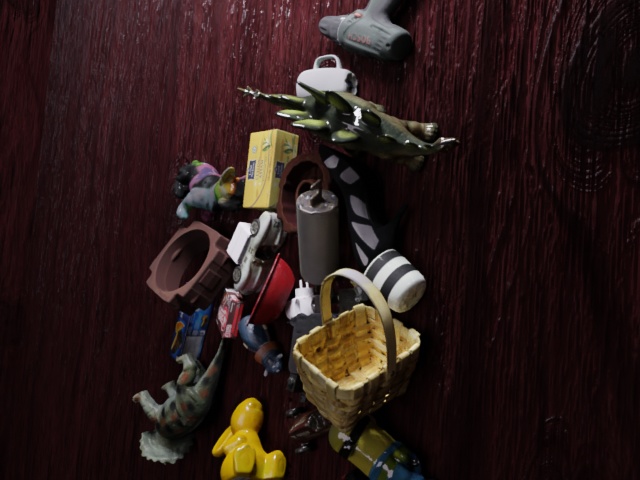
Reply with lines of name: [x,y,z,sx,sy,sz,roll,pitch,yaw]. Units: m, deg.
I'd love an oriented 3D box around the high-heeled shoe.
high-heeled shoe: [0.053,-0.058,0.968,0.249,0.086,0.145,44,111,31]

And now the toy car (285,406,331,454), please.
toy car: [-0.001,0.338,1.003,0.202,0.053,0.089,-35,63,37]

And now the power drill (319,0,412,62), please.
power drill: [0.101,-0.441,0.983,0.232,0.086,0.207,47,114,38]

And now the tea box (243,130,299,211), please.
tea box: [-0.108,-0.148,1.173,0.098,0.068,0.169,2,87,47]

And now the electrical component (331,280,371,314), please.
electrical component: [0.052,0.112,0.980,0.102,0.045,0.078,0,83,48]

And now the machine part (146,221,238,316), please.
machine part: [-0.303,0.066,1.286,0.202,0.087,0.201,25,76,45]

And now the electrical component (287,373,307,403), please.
electrical component: [-0.035,0.271,1.037,0.021,0.063,0.094,21,101,46]

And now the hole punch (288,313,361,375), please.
hole punch: [0.012,0.193,0.985,0.142,0.092,0.115,-9,71,49]

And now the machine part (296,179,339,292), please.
machine part: [-0.002,-0.003,0.979,0.079,0.079,0.242,41,145,42]

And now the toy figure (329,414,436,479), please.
toy figure: [0.095,0.345,0.860,0.180,0.089,0.082,37,89,31]

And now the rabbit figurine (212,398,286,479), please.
rabbit figurine: [-0.151,0.424,1.128,0.162,0.122,0.173,-45,40,44]

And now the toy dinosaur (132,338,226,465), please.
toy dinosaur: [-0.323,0.402,1.298,0.405,0.131,0.192,-44,67,29]

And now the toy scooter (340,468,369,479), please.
toy scooter: [0.089,0.473,0.871,0.184,0.075,0.135,33,109,39]

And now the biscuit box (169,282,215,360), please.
biscuit box: [-0.323,0.208,1.359,0.063,0.059,0.202,25,103,46]

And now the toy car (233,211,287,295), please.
toy car: [-0.128,0.031,1.164,0.056,0.073,0.201,37,111,44]

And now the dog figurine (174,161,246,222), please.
dog figurine: [-0.249,-0.137,1.300,0.219,0.108,0.191,-28,62,37]

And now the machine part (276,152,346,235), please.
machine part: [-0.017,-0.089,1.077,0.179,0.056,0.179,-10,76,47]

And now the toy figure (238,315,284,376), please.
toy figure: [-0.119,0.224,1.142,0.155,0.058,0.064,47,125,34]

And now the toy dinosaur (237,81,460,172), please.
toy dinosaur: [0.034,-0.211,0.936,0.472,0.198,0.105,24,99,44]

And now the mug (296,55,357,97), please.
mug: [0.021,-0.309,1.057,0.107,0.080,0.109,5,81,36]
